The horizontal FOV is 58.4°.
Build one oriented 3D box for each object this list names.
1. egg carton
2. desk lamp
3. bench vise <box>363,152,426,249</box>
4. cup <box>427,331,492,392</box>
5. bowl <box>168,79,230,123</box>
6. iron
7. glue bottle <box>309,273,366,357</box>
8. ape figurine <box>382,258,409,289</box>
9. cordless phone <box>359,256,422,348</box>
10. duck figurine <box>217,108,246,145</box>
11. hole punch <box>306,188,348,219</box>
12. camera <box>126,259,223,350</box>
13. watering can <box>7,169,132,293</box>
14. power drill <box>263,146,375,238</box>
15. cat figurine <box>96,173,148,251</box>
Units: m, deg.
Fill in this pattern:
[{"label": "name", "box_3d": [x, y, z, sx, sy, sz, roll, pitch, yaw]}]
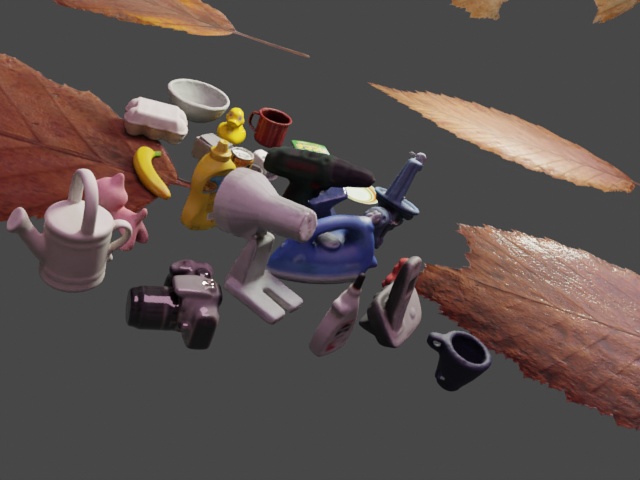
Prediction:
[{"label": "egg carton", "box_3d": [-0.398, -0.290, 1.392, 0.151, 0.069, 0.107, 10, 34, -21]}, {"label": "desk lamp", "box_3d": [-0.099, 0.002, 1.021, 0.203, 0.213, 0.118, 35, 34, 18]}, {"label": "bench vise", "box_3d": [0.181, -0.090, 1.335, 0.121, 0.219, 0.207, 25, 32, 2]}, {"label": "cup", "box_3d": [0.235, 0.221, 1.030, 0.117, 0.095, 0.092, 25, 32, 2]}, {"label": "bowl", "box_3d": [-0.331, -0.363, 1.539, 0.168, 0.074, 0.167, 17, 32, -11]}, {"label": "iron", "box_3d": [0.011, 0.004, 1.158, 0.259, 0.141, 0.118, -4, 41, -37]}, {"label": "glue bottle", "box_3d": [0.039, 0.123, 0.972, 0.037, 0.173, 0.078, 40, 36, 25]}, {"label": "ape figurine", "box_3d": [0.171, 0.076, 1.204, 0.078, 0.092, 0.076, -3, 40, -36]}, {"label": "cordless phone", "box_3d": [0.163, 0.100, 1.076, 0.094, 0.185, 0.148, 34, 33, 16]}, {"label": "duck figurine", "box_3d": [-0.227, -0.311, 1.519, 0.077, 0.086, 0.104, 20, 32, -7]}, {"label": "hole punch", "box_3d": [0.002, -0.105, 1.361, 0.101, 0.091, 0.108, 5, 36, -27]}, {"label": "camera", "box_3d": [-0.233, 0.091, 0.910, 0.137, 0.101, 0.143, 6, 36, -26]}, {"label": "watering can", "box_3d": [-0.381, -0.019, 0.886, 0.100, 0.194, 0.173, 38, 34, 22]}, {"label": "power drill", "box_3d": [-0.022, -0.097, 1.223, 0.229, 0.208, 0.075, 23, 32, -2]}, {"label": "cat figurine", "box_3d": [-0.364, -0.061, 1.031, 0.127, 0.117, 0.067, 30, 32, 10]}]
